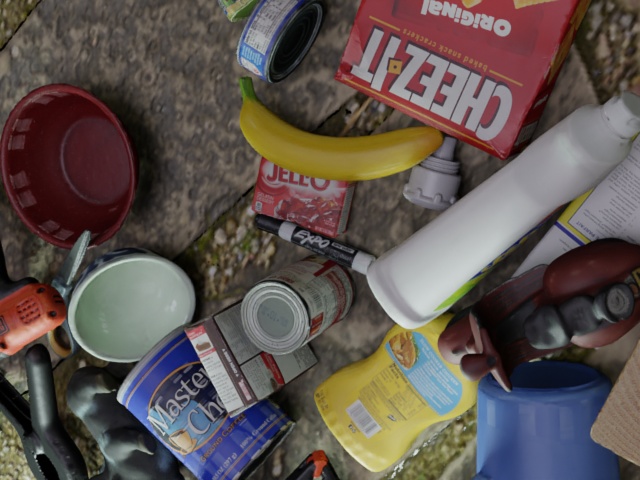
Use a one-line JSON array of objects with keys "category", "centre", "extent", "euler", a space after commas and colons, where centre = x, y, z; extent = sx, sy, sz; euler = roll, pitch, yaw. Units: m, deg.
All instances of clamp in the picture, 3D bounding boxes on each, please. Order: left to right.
[{"category": "clamp", "centre": [-0.303, 0.205, 1.142], "extent": [0.165, 0.036, 0.210], "euler": [-4, 110, 48]}, {"category": "clamp", "centre": [-0.022, 0.286, 1.020], "extent": [0.120, 0.039, 0.171], "euler": [-3, 99, -11]}]

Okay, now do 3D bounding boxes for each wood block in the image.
[{"category": "wood block", "centre": [0.269, 0.091, 0.761], "extent": [0.090, 0.205, 0.091], "euler": [29, 112, 17]}]

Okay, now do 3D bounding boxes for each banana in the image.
[{"category": "banana", "centre": [0.006, -0.085, 0.907], "extent": [0.198, 0.037, 0.070], "euler": [18, 106, 21]}]

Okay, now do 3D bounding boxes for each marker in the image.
[{"category": "marker", "centre": [-0.006, 0.001, 0.975], "extent": [0.121, 0.020, 0.020], "euler": [23, 110, 19]}]

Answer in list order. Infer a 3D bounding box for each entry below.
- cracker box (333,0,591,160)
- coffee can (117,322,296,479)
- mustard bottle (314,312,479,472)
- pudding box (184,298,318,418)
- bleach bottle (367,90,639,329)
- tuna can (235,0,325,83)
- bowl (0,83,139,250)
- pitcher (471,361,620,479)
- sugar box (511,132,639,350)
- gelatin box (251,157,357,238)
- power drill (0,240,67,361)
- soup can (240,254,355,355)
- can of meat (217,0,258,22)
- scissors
[{"category": "cracker box", "centre": [0.124, -0.194, 0.839], "extent": [0.164, 0.072, 0.214], "euler": [28, 113, 17]}, {"category": "coffee can", "centre": [-0.108, 0.162, 1.013], "extent": [0.140, 0.102, 0.103], "euler": [42, 115, 10]}, {"category": "mustard bottle", "centre": [0.089, 0.117, 0.935], "extent": [0.192, 0.058, 0.096], "euler": [-42, 82, 27]}, {"category": "pudding box", "centre": [-0.060, 0.097, 0.970], "extent": [0.039, 0.113, 0.090], "euler": [-30, 88, 32]}, {"category": "bleach bottle", "centre": [0.147, -0.026, 0.822], "extent": [0.068, 0.102, 0.251], "euler": [54, 132, 9]}, {"category": "tuna can", "centre": [-0.033, -0.177, 0.909], "extent": [0.034, 0.086, 0.086], "euler": [34, 114, 12]}, {"category": "bowl", "centre": [-0.233, -0.074, 1.044], "extent": [0.162, 0.055, 0.162], "euler": [6, 104, 24]}, {"category": "pitcher", "centre": [0.178, 0.229, 0.875], "extent": [0.145, 0.149, 0.243], "euler": [0, 99, 27]}, {"category": "sugar box", "centre": [0.241, -0.008, 0.843], "extent": [0.093, 0.048, 0.176], "euler": [41, 119, 12]}, {"category": "gelatin box", "centre": [-0.013, -0.050, 0.960], "extent": [0.089, 0.030, 0.073], "euler": [19, 109, 20]}, {"category": "power drill", "centre": [-0.363, 0.043, 1.059], "extent": [0.184, 0.057, 0.188], "euler": [-29, 83, 7]}, {"category": "soup can", "centre": [-0.018, 0.056, 0.947], "extent": [0.069, 0.102, 0.068], "euler": [6, 104, 23]}, {"category": "can of meat", "centre": [-0.060, -0.251, 0.922], "extent": [0.102, 0.057, 0.084], "euler": [-33, 89, 28]}, {"category": "scissors", "centre": [-0.251, 0.062, 1.075], "extent": [0.202, 0.016, 0.096], "euler": [-29, 99, 46]}]
